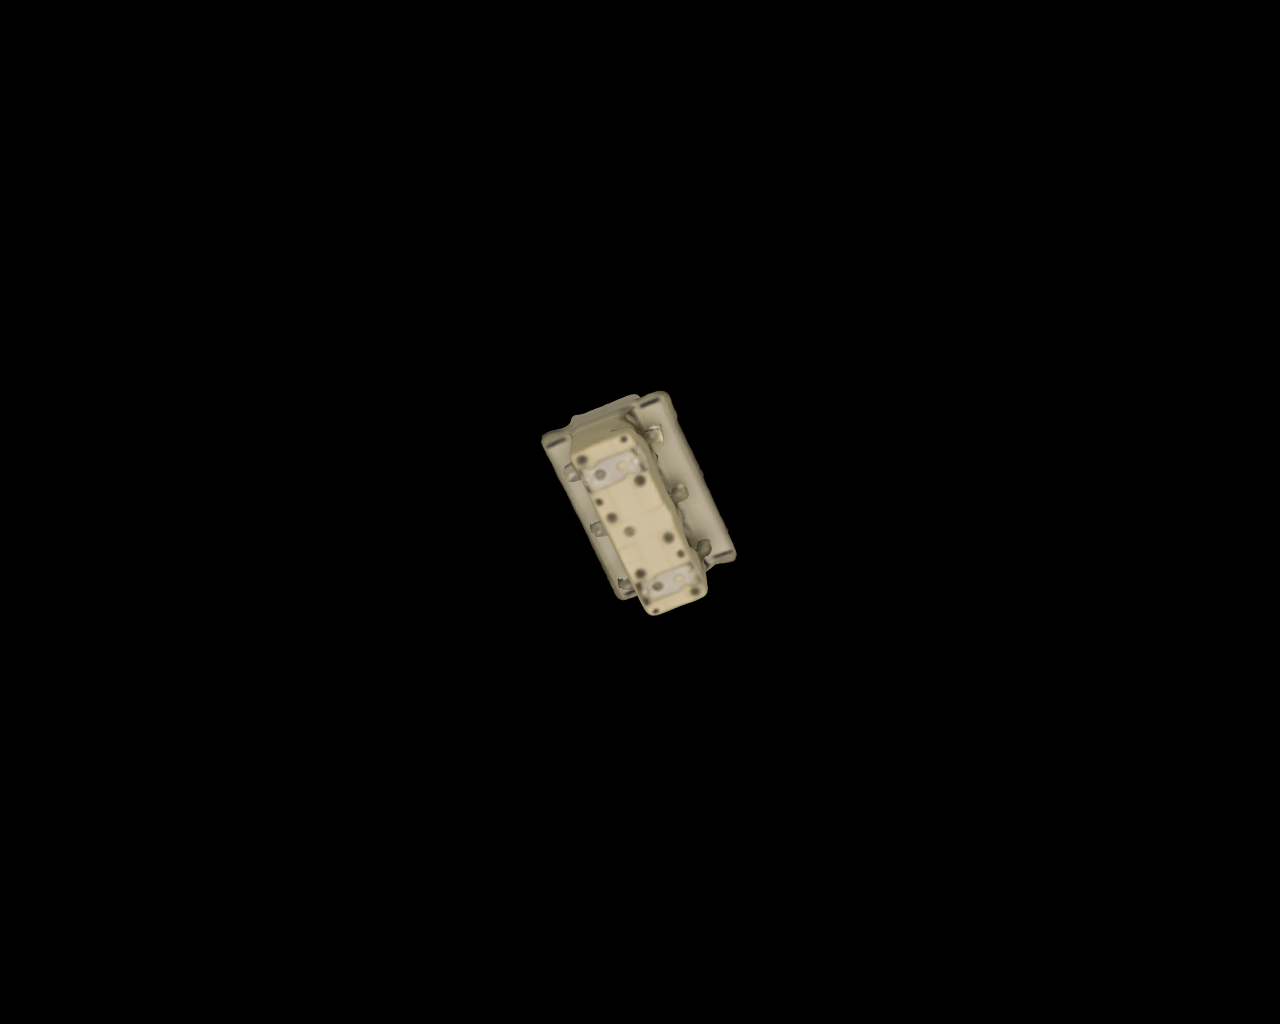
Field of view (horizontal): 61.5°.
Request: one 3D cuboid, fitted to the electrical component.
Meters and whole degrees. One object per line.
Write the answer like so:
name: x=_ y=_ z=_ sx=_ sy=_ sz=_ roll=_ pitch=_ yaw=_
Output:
electrical component: x=0.001 y=-0.003 z=0.650 sx=0.079 sy=0.121 sz=0.063 roll=-20 pitch=24 yaw=9
